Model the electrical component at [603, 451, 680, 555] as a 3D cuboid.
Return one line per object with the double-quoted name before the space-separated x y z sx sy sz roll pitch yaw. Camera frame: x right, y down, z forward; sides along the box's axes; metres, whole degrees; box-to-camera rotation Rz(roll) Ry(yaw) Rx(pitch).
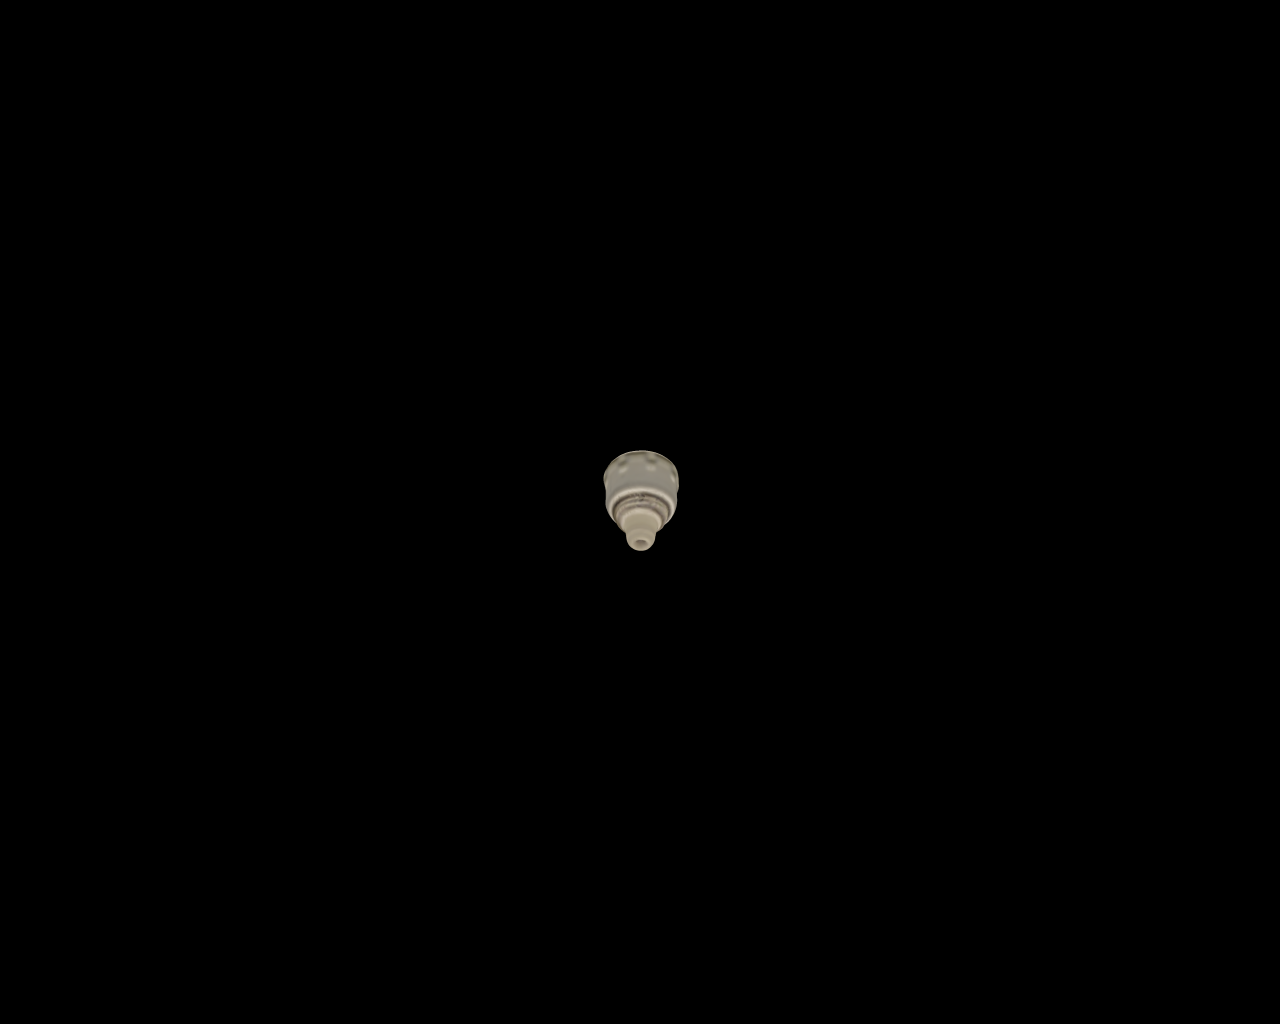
"electrical component" 0.001 -0.003 0.650 0.048 0.062 0.048 0 -43 0
